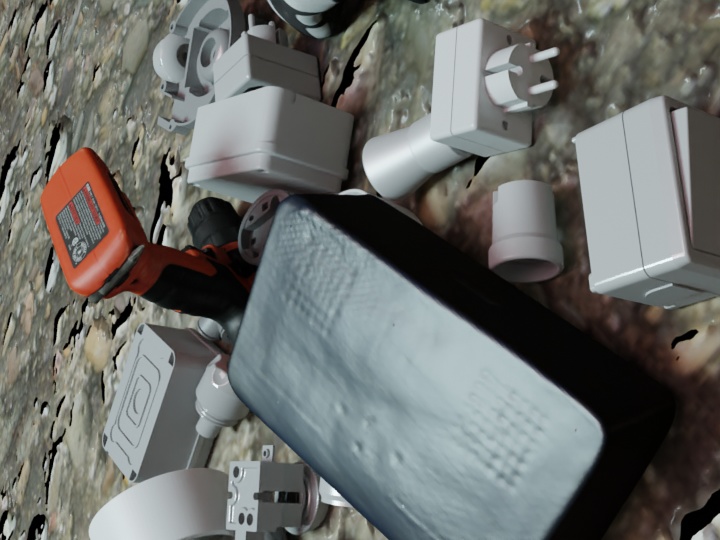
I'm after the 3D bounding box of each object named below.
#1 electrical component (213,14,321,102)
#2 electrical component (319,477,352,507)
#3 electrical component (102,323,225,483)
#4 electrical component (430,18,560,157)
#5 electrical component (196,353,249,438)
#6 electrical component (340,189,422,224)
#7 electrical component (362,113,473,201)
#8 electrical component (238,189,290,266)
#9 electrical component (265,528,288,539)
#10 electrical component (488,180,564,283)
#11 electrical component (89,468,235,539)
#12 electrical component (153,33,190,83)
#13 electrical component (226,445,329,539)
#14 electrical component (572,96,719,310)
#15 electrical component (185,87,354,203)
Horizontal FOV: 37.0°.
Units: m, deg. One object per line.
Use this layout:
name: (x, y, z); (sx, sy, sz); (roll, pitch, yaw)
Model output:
electrical component: (-0.071, -0.158, 0.809); (0.047, 0.066, 0.076); (-30, 58, 45)
electrical component: (-0.001, 0.116, 0.663); (0.045, 0.045, 0.055); (-3, 79, 52)
electrical component: (-0.151, 0.106, 0.851); (0.078, 0.057, 0.113); (31, 105, 52)
electrical component: (0.083, -0.106, 0.610); (0.077, 0.047, 0.065); (-8, 75, 51)
electrical component: (-0.102, 0.097, 0.801); (0.062, 0.043, 0.043); (-61, 40, 23)
electrical component: (0.000, 0.000, 0.697); (0.099, 0.064, 0.099); (-35, 41, 38)
electrical component: (0.039, -0.074, 0.666); (0.065, 0.044, 0.044); (-26, 61, 41)
electrical component: (-0.050, -0.022, 0.753); (0.055, 0.047, 0.055); (-23, 55, 37)
electrical component: (-0.063, 0.198, 0.727); (0.040, 0.040, 0.046); (-55, 38, 28)
electrical component: (0.090, -0.021, 0.587); (0.040, 0.040, 0.046); (-24, 57, 47)
electrical component: (-0.131, 0.196, 0.764); (0.108, 0.108, 0.060); (-51, 51, 32)
electrical component: (-0.164, -0.186, 0.956); (0.062, 0.048, 0.048); (4, 84, 59)
electrical component: (-0.054, 0.150, 0.714); (0.048, 0.055, 0.066); (-13, 71, 50)
electrical component: (0.145, -0.037, 0.500); (0.061, 0.062, 0.096); (-24, 62, 47)
electrical component: (-0.066, -0.086, 0.774); (0.113, 0.078, 0.057); (-3, 75, 52)
